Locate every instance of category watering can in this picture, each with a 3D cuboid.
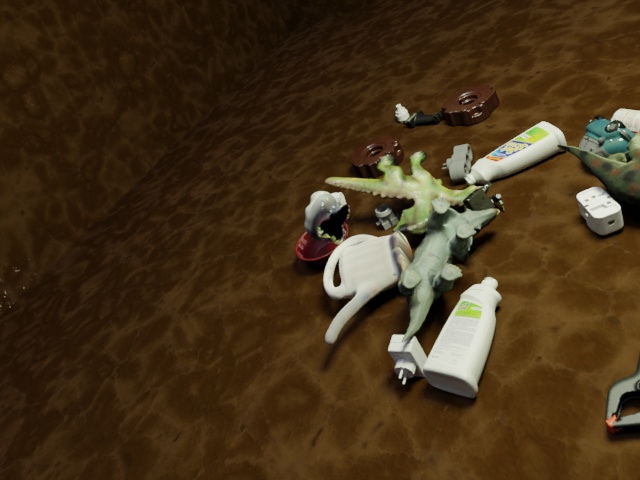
[{"bbox_3d":[0.110,0.091,1.192,0.223,0.102,0.356,-19,32,17],"label":"watering can"}]

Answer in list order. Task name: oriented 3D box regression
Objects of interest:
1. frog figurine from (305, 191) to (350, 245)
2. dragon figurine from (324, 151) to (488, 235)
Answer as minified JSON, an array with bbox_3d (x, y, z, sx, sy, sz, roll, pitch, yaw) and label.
[{"bbox_3d":[0.004,-0.069,1.369,0.123,0.134,0.162,-20,31,-14],"label":"frog figurine"},{"bbox_3d":[0.218,-0.108,1.329,0.410,0.119,0.249,-8,40,6],"label":"dragon figurine"}]
